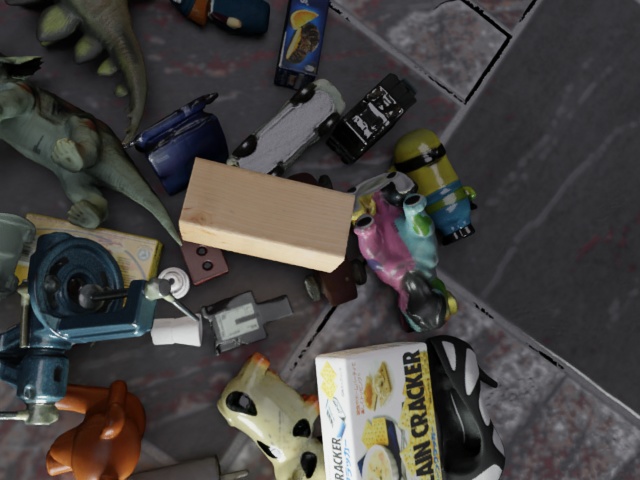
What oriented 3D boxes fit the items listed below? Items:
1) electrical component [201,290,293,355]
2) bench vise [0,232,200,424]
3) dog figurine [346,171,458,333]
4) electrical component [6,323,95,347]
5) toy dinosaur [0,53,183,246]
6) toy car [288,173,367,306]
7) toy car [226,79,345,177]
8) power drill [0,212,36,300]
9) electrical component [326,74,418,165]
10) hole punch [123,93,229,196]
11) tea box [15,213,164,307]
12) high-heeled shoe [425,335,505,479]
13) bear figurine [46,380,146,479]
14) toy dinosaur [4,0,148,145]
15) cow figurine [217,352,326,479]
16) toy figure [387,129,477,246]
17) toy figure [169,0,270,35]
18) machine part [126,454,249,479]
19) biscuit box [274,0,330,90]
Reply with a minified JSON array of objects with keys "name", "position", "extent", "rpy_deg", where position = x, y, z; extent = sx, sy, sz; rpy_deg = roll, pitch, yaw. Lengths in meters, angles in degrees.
[{"name":"electrical component","position":[-0.101,0.107,0.751],"extent":[0.119,0.048,0.075],"rpy_deg":[-21,86,-13]},{"name":"bench vise","position":[-0.264,0.089,0.591],"extent":[0.241,0.128,0.223],"rpy_deg":[-10,59,26]},{"name":"dog figurine","position":[0.124,0.029,0.780],"extent":[0.108,0.192,0.219],"rpy_deg":[-24,117,4]},{"name":"electrical component","position":[-0.343,0.120,0.706],"extent":[0.102,0.045,0.078],"rpy_deg":[-35,87,-13]},{"name":"toy dinosaur","position":[-0.343,-0.138,0.703],"extent":[0.404,0.192,0.131],"rpy_deg":[38,118,-20]},{"name":"toy car","position":[-0.002,-0.002,0.783],"extent":[0.089,0.053,0.202],"rpy_deg":[-19,81,-19]},{"name":"toy car","position":[-0.049,-0.152,0.788],"extent":[0.202,0.056,0.073],"rpy_deg":[-43,102,-4]},{"name":"power drill","position":[-0.450,-0.017,0.653],"extent":[0.208,0.086,0.232],"rpy_deg":[14,85,20]},{"name":"electrical component","position":[0.081,-0.181,0.794],"extent":[0.134,0.115,0.058],"rpy_deg":[-43,93,-12]},{"name":"hole punch","position":[-0.187,-0.127,0.741],"extent":[0.142,0.116,0.092],"rpy_deg":[-32,97,-13]},{"name":"tea box","position":[-0.305,0.030,0.714],"extent":[0.170,0.068,0.098],"rpy_deg":[14,82,-9]},{"name":"high-heeled shoe","position":[0.183,0.262,0.754],"extent":[0.145,0.086,0.249],"rpy_deg":[31,62,-19]},{"name":"bear figurine","position":[-0.269,0.234,0.626],"extent":[0.132,0.196,0.120],"rpy_deg":[1,85,-9]},{"name":"toy dinosaur","position":[-0.324,-0.350,0.748],"extent":[0.198,0.105,0.471],"rpy_deg":[-32,76,-6]},{"name":"cow figurine","position":[-0.052,0.257,0.720],"extent":[0.195,0.085,0.127],"rpy_deg":[41,71,-5]},{"name":"toy figure","position":[0.176,-0.082,0.809],"extent":[0.082,0.089,0.180],"rpy_deg":[-24,84,-26]},{"name":"toy figure","position":[-0.153,-0.346,0.804],"extent":[0.154,0.064,0.057],"rpy_deg":[10,117,-4]},{"name":"machine part","position":[-0.210,0.330,0.683],"extent":[0.243,0.079,0.079],"rpy_deg":[-9,83,-10]},{"name":"biscuit box","position":[-0.023,-0.336,0.824],"extent":[0.059,0.063,0.202],"rpy_deg":[11,80,-10]}]
